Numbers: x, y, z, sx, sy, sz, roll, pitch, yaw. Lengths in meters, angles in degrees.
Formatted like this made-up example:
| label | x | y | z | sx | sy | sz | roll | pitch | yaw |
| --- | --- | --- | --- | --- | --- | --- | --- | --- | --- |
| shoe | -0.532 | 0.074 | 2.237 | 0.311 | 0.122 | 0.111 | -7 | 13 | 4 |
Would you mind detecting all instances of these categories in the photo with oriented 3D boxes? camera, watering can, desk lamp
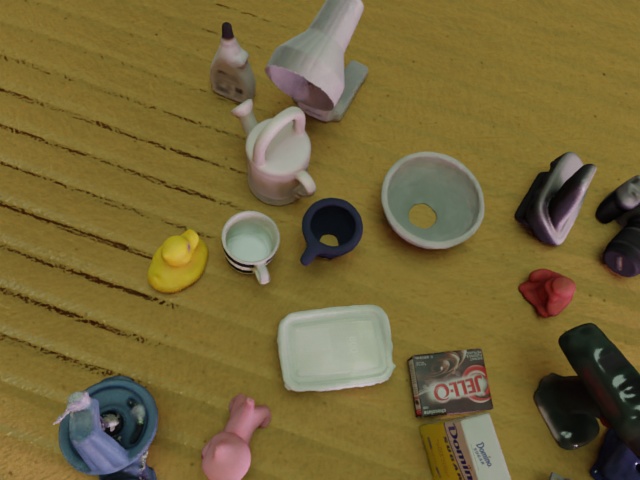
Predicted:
| label | x | y | z | sx | sy | sz | roll | pitch | yaw |
| --- | --- | --- | --- | --- | --- | --- | --- | --- | --- |
| camera | 0.523 | -0.017 | 0.936 | 0.137 | 0.101 | 0.143 | -38 | 78 | -17 |
| watering can | -0.070 | -0.139 | 0.874 | 0.172 | 0.194 | 0.101 | 27 | 70 | 5 |
| desk lamp | 0.005 | -0.284 | 0.924 | 0.118 | 0.213 | 0.203 | 27 | 70 | 5 |

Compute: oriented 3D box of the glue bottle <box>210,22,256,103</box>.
| label | x | y | z | sx | sy | sz | roll | pitch | yaw |
| --- | --- | --- | --- | --- | --- | --- | --- | --- | --- |
| glue bottle | -0.145 | -0.292 | 0.934 | 0.078 | 0.173 | 0.037 | 24 | 69 | 4 |

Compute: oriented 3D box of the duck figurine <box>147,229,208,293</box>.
| label | x | y | z | sx | sy | sz | roll | pitch | yaw |
| --- | --- | --- | --- | --- | --- | --- | --- | --- | --- |
| duck figurine | -0.216 | 0.027 | 0.856 | 0.077 | 0.086 | 0.105 | 39 | 71 | 9 |

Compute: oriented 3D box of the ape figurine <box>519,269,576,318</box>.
| label | x | y | z | sx | sy | sz | roll | pitch | yaw |
| --- | --- | --- | --- | --- | --- | --- | --- | --- | --- |
| ape figurine | 0.363 | 0.079 | 0.890 | 0.076 | 0.092 | 0.078 | 7 | 69 | -3 |

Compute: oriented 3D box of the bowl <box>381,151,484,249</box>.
| label | x | y | z | sx | sy | sz | roll | pitch | yaw |
| --- | --- | --- | --- | --- | --- | --- | --- | --- | --- |
| bowl | 0.175 | -0.054 | 0.930 | 0.167 | 0.075 | 0.167 | 2 | 70 | -5 |

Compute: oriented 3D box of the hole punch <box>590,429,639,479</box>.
| label | x | y | z | sx | sy | sz | roll | pitch | yaw |
| --- | --- | --- | --- | --- | --- | --- | --- | --- | --- |
| hole punch | 0.460 | 0.324 | 0.810 | 0.108 | 0.091 | 0.101 | 32 | 70 | 7 |

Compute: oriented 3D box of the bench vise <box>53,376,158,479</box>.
| label | x | y | z | sx | sy | sz | roll | pitch | yaw |
| --- | --- | --- | --- | --- | --- | --- | --- | --- | --- |
| bench vise | -0.245 | 0.257 | 0.697 | 0.122 | 0.220 | 0.207 | -29 | 75 | -14 |

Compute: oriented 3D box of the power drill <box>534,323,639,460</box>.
| label | x | y | z | sx | sy | sz | roll | pitch | yaw |
| --- | --- | --- | --- | --- | --- | --- | --- | --- | --- |
| power drill | 0.383 | 0.231 | 0.774 | 0.076 | 0.208 | 0.229 | -22 | 73 | -13 |

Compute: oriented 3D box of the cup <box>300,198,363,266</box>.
| label | x | y | z | sx | sy | sz | roll | pitch | yaw |
| --- | --- | --- | --- | --- | --- | --- | --- | --- | --- |
| cup | 0.008 | 0.003 | 0.882 | 0.091 | 0.095 | 0.118 | 35 | 71 | 8 |

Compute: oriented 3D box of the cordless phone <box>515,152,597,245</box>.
| label | x | y | z | sx | sy | sz | roll | pitch | yaw |
| --- | --- | --- | --- | --- | --- | --- | --- | --- | --- |
| cordless phone | 0.400 | -0.086 | 0.904 | 0.094 | 0.185 | 0.148 | 29 | 70 | 6 |

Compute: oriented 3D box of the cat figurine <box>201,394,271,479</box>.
| label | x | y | z | sx | sy | sz | roll | pitch | yaw |
| --- | --- | --- | --- | --- | --- | --- | --- | --- | --- |
| cat figurine | -0.114 | 0.268 | 0.761 | 0.067 | 0.118 | 0.128 | 22 | 69 | 3 |
